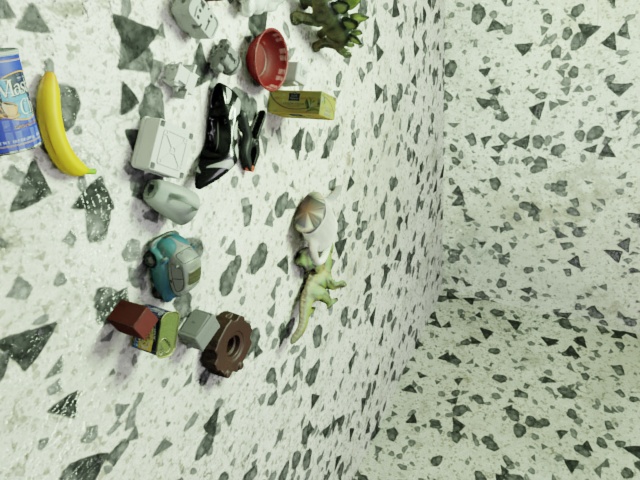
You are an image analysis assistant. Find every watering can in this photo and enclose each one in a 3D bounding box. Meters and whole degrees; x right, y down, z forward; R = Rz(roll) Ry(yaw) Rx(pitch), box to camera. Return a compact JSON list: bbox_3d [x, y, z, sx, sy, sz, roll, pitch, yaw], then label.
[{"bbox_3d":[0.005,-0.088,1.758,0.220,0.104,0.355,57,39,-54],"label":"watering can"}]

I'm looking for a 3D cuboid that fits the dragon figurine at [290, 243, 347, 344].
[{"bbox_3d":[-0.035,0.139,1.789,0.419,0.121,0.239,-52,125,-47],"label":"dragon figurine"}]

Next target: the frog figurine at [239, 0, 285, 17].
[{"bbox_3d":[-0.137,-0.621,1.263,0.134,0.123,0.163,97,7,-55],"label":"frog figurine"}]
